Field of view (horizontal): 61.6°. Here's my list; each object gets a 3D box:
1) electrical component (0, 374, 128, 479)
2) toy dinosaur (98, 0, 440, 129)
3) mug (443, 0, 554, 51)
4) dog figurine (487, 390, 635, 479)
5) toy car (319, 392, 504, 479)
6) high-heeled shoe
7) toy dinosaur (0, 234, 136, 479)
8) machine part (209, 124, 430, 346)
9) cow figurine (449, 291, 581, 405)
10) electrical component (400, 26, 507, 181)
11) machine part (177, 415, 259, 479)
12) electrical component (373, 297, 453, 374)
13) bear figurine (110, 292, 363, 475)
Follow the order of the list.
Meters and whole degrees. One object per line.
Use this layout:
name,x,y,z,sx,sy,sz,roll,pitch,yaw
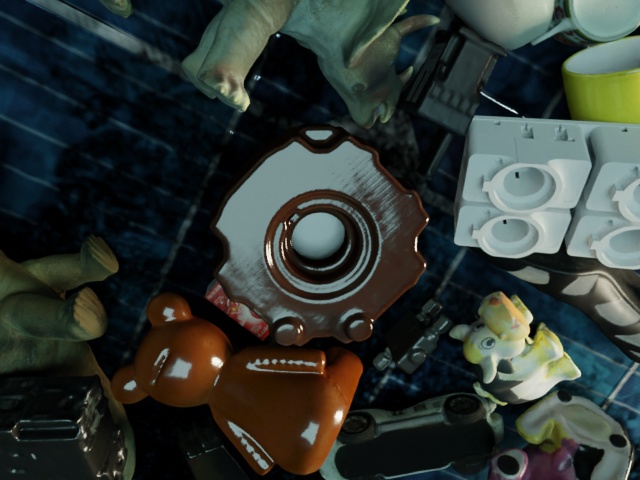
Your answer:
electrical component,-0.248,0.175,0.465,0.134,0.058,0.114,-4,124,1
toy dinosaur,-0.082,-0.231,0.394,0.404,0.131,0.192,42,88,-10
mug,0.137,-0.207,0.425,0.081,0.110,0.107,-32,146,23
dog figurine,0.235,0.291,0.577,0.191,0.109,0.219,-32,137,-33
toy car,0.095,0.212,0.571,0.202,0.056,0.073,-9,102,-2
high-heeled shoe,0.256,0.055,0.540,0.249,0.086,0.145,14,138,10
toy dinosaur,-0.282,0.067,0.481,0.199,0.105,0.470,-28,111,13
machine part,-0.001,-0.001,0.432,0.179,0.056,0.179,-2,106,-6
cow figurine,0.172,0.107,0.508,0.098,0.068,0.167,-40,134,15
electrical component,0.101,-0.116,0.459,0.048,0.075,0.119,25,108,-10
machine part,-0.109,0.241,0.564,0.084,0.039,0.138,-8,127,3
electrical component,0.089,0.101,0.530,0.021,0.063,0.094,39,102,-14
bear figurine,-0.072,0.128,0.488,0.196,0.132,0.120,23,92,9
